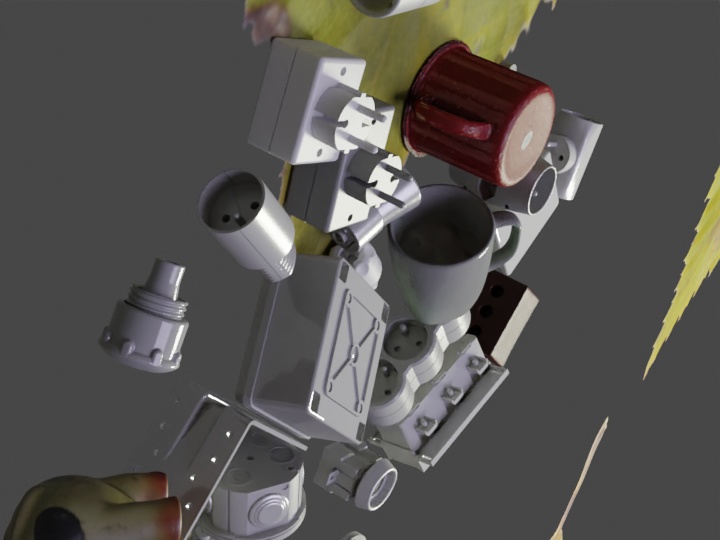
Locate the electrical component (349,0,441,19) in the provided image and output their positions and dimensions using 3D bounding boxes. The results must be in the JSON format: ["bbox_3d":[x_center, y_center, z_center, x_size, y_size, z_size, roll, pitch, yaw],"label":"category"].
[{"bbox_3d":[0.021,-0.181,0.647,0.047,0.055,0.055,-31,140,-39],"label":"electrical component"}]

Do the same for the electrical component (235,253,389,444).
[{"bbox_3d":[-0.029,0.055,0.740,0.108,0.056,0.108,47,52,-62],"label":"electrical component"}]

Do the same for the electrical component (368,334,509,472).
[{"bbox_3d":[0.068,0.115,0.986,0.121,0.079,0.063,-45,127,-29],"label":"electrical component"}]

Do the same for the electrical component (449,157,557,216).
[{"bbox_3d":[0.119,-0.094,0.868,0.043,0.077,0.079,-27,136,-48],"label":"electrical component"}]

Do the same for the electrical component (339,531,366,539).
[{"bbox_3d":[-0.008,0.299,1.040,0.080,0.051,0.080,-41,146,-35],"label":"electrical component"}]

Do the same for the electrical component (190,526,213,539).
[{"bbox_3d":[-0.113,0.217,0.796,0.040,0.040,0.078,-38,145,-38],"label":"electrical component"}]

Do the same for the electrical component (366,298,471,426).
[{"bbox_3d":[0.046,0.075,0.925,0.138,0.052,0.073,-53,152,-17],"label":"electrical component"}]

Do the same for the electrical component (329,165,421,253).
[{"bbox_3d":[0.006,-0.043,0.762,0.065,0.044,0.044,-43,148,-24],"label":"electrical component"}]

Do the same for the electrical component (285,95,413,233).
[{"bbox_3d":[0.001,-0.064,0.694,0.047,0.076,0.083,-21,133,-52],"label":"electrical component"}]

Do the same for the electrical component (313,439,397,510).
[{"bbox_3d":[-0.002,0.177,0.934,0.066,0.055,0.048,-13,126,-56],"label":"electrical component"}]

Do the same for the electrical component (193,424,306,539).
[{"bbox_3d":[-0.077,0.151,0.756,0.080,0.080,0.051,-31,135,-45],"label":"electrical component"}]

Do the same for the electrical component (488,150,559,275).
[{"bbox_3d":[0.129,-0.058,0.949,0.099,0.048,0.099,-54,152,-15],"label":"electrical component"}]

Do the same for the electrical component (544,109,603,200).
[{"bbox_3d":[0.187,-0.108,1.008,0.079,0.043,0.077,-8,122,-57],"label":"electrical component"}]

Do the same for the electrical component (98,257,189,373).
[{"bbox_3d":[-0.117,0.024,0.610,0.048,0.048,0.062,17,93,-62],"label":"electrical component"}]

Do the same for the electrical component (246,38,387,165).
[{"bbox_3d":[-0.018,-0.093,0.635,0.047,0.077,0.065,-13,126,-56],"label":"electrical component"}]

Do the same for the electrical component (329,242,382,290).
[{"bbox_3d":[0.000,0.000,0.798,0.035,0.035,0.061,-57,155,-10],"label":"electrical component"}]

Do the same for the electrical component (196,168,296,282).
[{"bbox_3d":[-0.063,-0.024,0.657,0.043,0.043,0.081,-56,152,-12],"label":"electrical component"}]
